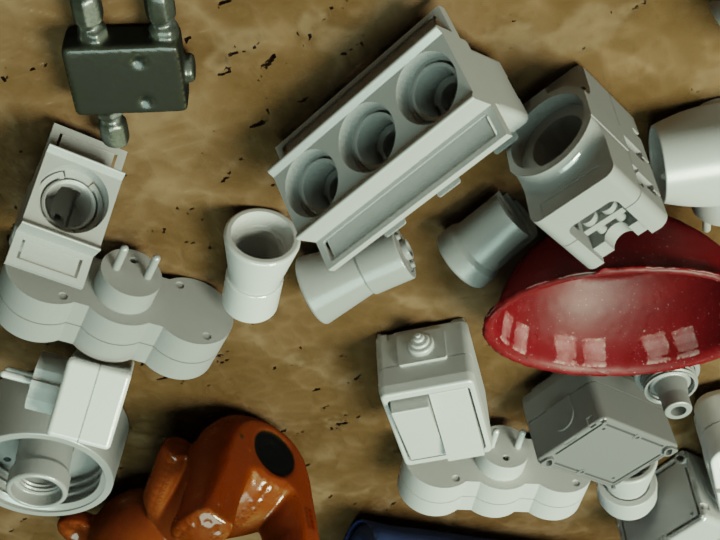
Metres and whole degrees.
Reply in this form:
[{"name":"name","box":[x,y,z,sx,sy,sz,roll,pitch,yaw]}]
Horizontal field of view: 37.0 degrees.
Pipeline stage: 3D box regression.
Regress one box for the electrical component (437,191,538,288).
[{"name":"electrical component","box":[0.075,-0.018,0.626,0.040,0.040,0.046,33,120,-30]}]

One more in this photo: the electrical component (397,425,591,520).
[{"name":"electrical component","box":[0.100,0.136,0.771,0.138,0.052,0.073,3,135,-6]}]

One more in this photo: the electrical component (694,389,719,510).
[{"name":"electrical component","box":[0.273,0.126,0.764,0.054,0.059,0.095,-15,134,12]}]

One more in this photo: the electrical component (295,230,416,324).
[{"name":"electrical component","box":[0.000,0.000,0.640,0.065,0.044,0.044,-23,132,13]}]

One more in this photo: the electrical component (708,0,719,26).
[{"name":"electrical component","box":[0.213,-0.137,0.510,0.043,0.043,0.081,32,125,-30]}]

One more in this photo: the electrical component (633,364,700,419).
[{"name":"electrical component","box":[0.200,0.067,0.700,0.043,0.062,0.043,-1,135,-1]}]

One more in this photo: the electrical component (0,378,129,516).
[{"name":"electrical component","box":[-0.218,0.128,0.743,0.108,0.060,0.108,-1,135,-1]}]

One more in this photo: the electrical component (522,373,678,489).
[{"name":"electrical component","box":[0.168,0.104,0.742,0.096,0.061,0.062,23,130,-34]}]

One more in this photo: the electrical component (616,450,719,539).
[{"name":"electrical component","box":[0.244,0.195,0.830,0.061,0.061,0.096,26,129,-25]}]

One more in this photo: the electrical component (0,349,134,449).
[{"name":"electrical component","box":[-0.185,0.073,0.669,0.076,0.083,0.047,17,88,-10]}]

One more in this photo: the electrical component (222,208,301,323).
[{"name":"electrical component","box":[-0.062,0.001,0.638,0.044,0.044,0.065,7,139,-9]}]

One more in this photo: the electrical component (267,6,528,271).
[{"name":"electrical component","box":[0.021,-0.064,0.555,0.121,0.078,0.063,-37,155,29]}]

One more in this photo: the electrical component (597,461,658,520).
[{"name":"electrical component","box":[0.198,0.154,0.799,0.045,0.045,0.055,-9,135,6]}]

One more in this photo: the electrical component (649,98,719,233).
[{"name":"electrical component","box":[0.203,-0.051,0.595,0.077,0.044,0.079,-9,135,6]}]

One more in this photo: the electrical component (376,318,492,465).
[{"name":"electrical component","box":[0.048,0.080,0.707,0.062,0.061,0.096,-11,134,9]}]

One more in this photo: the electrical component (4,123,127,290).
[{"name":"electrical component","box":[-0.160,-0.031,0.579,0.042,0.081,0.064,21,159,-21]}]

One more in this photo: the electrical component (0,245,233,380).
[{"name":"electrical component","box":[-0.141,0.013,0.637,0.138,0.052,0.073,18,132,-19]}]

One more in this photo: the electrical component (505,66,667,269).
[{"name":"electrical component","box":[0.113,-0.056,0.554,0.050,0.089,0.056,-35,127,28]}]
